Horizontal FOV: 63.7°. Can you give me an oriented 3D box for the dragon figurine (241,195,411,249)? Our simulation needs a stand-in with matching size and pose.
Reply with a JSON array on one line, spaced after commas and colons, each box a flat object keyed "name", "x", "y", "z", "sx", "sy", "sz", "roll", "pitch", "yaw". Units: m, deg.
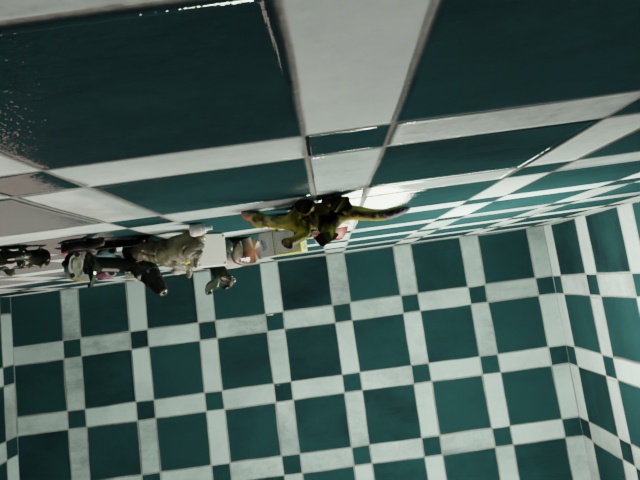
[{"name": "dragon figurine", "x": 0.004, "y": -0.067, "z": 1.329, "sx": 0.411, "sy": 0.121, "sz": 0.245, "roll": -5, "pitch": -168, "yaw": -8}]

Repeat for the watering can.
[{"name": "watering can", "x": -0.364, "y": 0.066, "z": 1.933, "sx": 0.223, "sy": 0.103, "sz": 0.351, "roll": -11, "pitch": -172, "yaw": 36}]
